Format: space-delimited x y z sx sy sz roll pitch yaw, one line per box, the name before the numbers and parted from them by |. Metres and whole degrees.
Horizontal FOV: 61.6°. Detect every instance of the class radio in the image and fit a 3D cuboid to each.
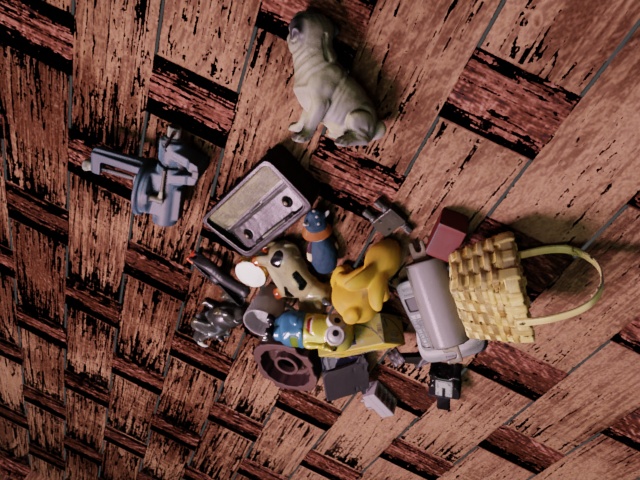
radio | -0.114 -0.068 1.053 0.131 0.073 0.229 43 130 -14

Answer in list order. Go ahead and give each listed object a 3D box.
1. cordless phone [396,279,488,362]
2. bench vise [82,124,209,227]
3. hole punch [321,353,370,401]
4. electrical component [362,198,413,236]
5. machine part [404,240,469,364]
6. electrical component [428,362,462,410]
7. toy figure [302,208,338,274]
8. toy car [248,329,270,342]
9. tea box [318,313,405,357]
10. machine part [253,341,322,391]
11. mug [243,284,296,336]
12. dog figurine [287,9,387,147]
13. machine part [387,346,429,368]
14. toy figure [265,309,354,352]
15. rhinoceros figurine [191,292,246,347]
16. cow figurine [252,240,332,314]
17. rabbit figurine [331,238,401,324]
cordless phone | 0.246 0.148 1.088 0.147 0.089 0.184 -22 101 34
bench vise | -0.352 -0.139 1.062 0.241 0.129 0.223 16 132 0
hole punch | 0.057 0.310 1.293 0.116 0.092 0.142 -12 124 -7
electrical component | 0.129 -0.036 1.017 0.094 0.021 0.063 38 131 -12
machine part | 0.222 0.117 1.019 0.079 0.079 0.243 -20 87 33
electrical component | 0.288 0.335 1.233 0.075 0.048 0.119 2 128 21
toy figure | -0.003 -0.002 1.070 0.058 0.064 0.154 16 134 36
toy car | -0.076 0.199 1.266 0.202 0.053 0.089 -3 136 19
tea box | 0.087 0.210 1.172 0.170 0.068 0.098 -21 157 34
machine part | -0.079 0.303 1.349 0.180 0.056 0.179 12 129 14
mug | -0.104 0.152 1.203 0.110 0.107 0.080 11 131 7
dog figurine | 0.030 -0.253 0.845 0.172 0.121 0.190 -1 114 -19
machine part | 0.208 0.255 1.171 0.139 0.039 0.084 10 150 -38
toy figure | -0.019 0.186 1.112 0.180 0.089 0.082 0 83 15
rhinoceros figurine | -0.256 0.200 1.332 0.190 0.073 0.112 -31 122 35
cow figurine | -0.043 0.084 1.144 0.127 0.085 0.194 -10 122 35
rabbit figurine | 0.093 0.072 1.050 0.122 0.162 0.173 36 113 4
